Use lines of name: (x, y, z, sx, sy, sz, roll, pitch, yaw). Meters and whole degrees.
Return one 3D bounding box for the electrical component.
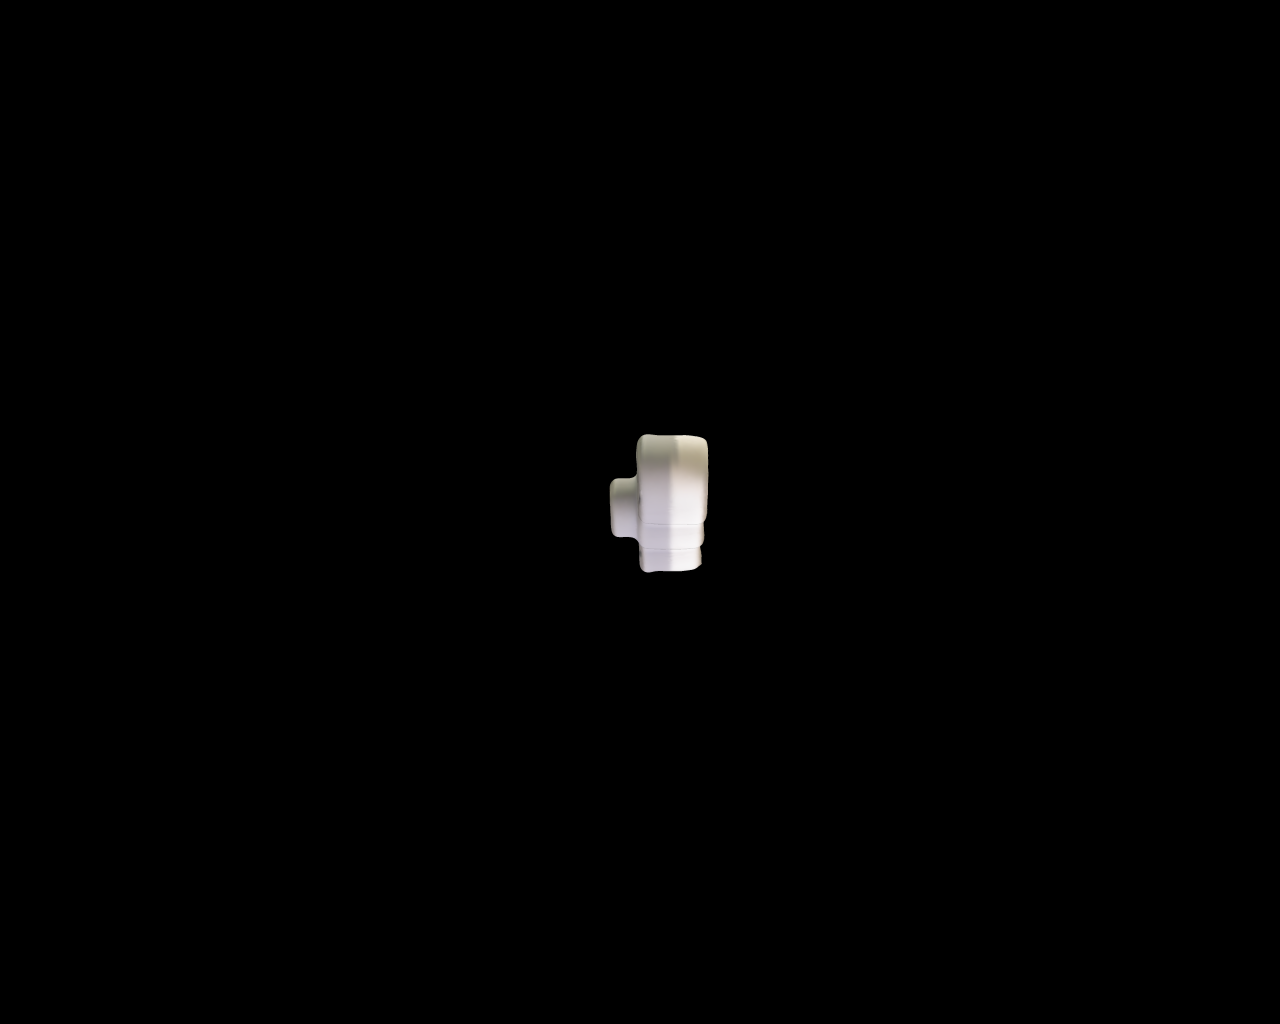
electrical component: (0.001, -0.003, 0.650, 0.074, 0.052, 0.138, 0, -21, 0)
